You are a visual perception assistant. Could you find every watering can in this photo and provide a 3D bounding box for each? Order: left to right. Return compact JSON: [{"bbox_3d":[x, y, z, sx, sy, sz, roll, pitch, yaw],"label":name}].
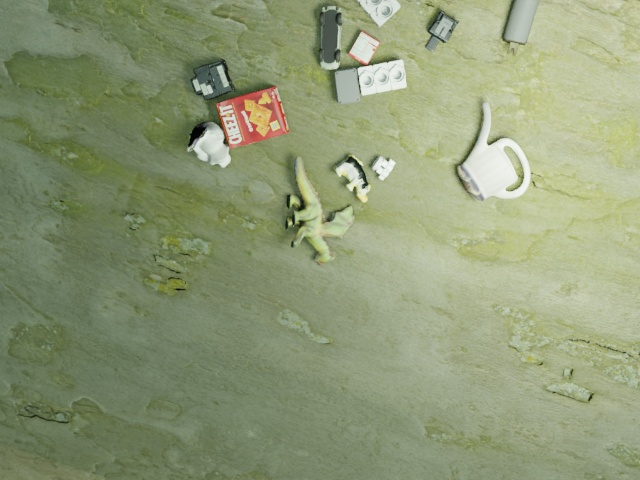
[{"bbox_3d":[0.565,-0.274,1.747,0.223,0.105,0.345,-32,102,12],"label":"watering can"}]

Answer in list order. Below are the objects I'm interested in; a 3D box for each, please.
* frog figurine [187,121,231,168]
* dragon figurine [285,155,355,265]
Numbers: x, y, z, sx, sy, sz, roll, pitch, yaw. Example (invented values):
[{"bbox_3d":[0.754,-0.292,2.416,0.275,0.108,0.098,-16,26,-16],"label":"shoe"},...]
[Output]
[{"bbox_3d":[-0.376,-0.333,1.804,0.158,0.125,0.137,28,101,-42],"label":"frog figurine"},{"bbox_3d":[0.006,-0.093,1.851,0.243,0.124,0.404,2,108,-15],"label":"dragon figurine"}]
